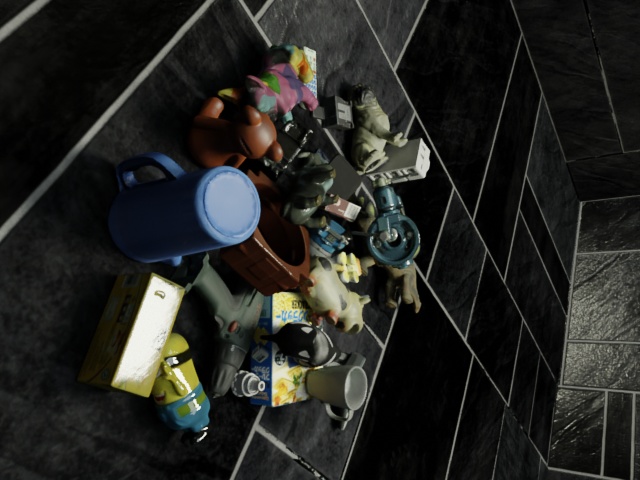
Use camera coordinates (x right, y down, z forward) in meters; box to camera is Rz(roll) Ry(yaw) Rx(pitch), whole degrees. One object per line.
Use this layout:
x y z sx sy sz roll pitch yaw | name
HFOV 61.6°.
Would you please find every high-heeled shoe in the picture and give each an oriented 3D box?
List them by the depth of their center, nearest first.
0.002 0.196 1.002 0.248 0.145 0.086 20 71 -46 | high-heeled shoe

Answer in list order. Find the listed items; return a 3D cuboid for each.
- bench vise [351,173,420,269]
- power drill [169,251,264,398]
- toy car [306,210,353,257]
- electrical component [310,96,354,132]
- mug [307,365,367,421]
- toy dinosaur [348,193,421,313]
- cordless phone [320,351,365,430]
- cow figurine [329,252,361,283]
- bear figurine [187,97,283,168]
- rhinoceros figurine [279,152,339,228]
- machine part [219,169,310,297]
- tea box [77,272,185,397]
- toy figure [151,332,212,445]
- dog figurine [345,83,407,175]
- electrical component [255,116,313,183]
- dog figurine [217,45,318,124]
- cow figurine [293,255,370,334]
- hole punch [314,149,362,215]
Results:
0.156 -0.038 1.205 0.240 0.129 0.223 -14 100 -74 | bench vise
-0.185 0.128 0.936 0.207 0.086 0.232 49 48 -32 | power drill
-0.002 -0.003 1.155 0.109 0.162 0.103 36 92 -19 | toy car
0.030 -0.308 1.297 0.119 0.048 0.074 3 82 -54 | electrical component
0.029 0.295 1.057 0.081 0.107 0.109 -10 98 -52 | mug
0.161 0.012 1.386 0.470 0.105 0.198 56 39 -28 | toy dinosaur
0.043 0.349 1.193 0.146 0.089 0.184 -31 126 -71 | cordless phone
0.037 0.070 1.233 0.167 0.098 0.068 11 69 -70 | cow figurine
-0.141 -0.192 0.940 0.120 0.196 0.132 52 46 -30 | bear figurine
-0.022 -0.098 1.040 0.190 0.112 0.073 -72 155 -44 | rhinoceros figurine
-0.108 -0.012 0.995 0.200 0.087 0.201 47 28 -35 | machine part
-0.279 0.138 0.799 0.068 0.098 0.169 36 60 -43 | tea box
-0.230 0.236 0.864 0.180 0.082 0.089 65 22 -12 | toy figure
0.105 -0.283 1.374 0.190 0.172 0.121 51 3 13 | dog figurine
-0.074 -0.178 1.074 0.058 0.134 0.115 40 85 -7 | electrical component
-0.105 -0.307 1.053 0.219 0.109 0.191 -9 86 -58 | dog figurine
0.027 0.115 1.101 0.194 0.086 0.127 58 47 -21 | cow figurine
0.015 -0.137 1.239 0.116 0.092 0.142 -50 132 -6 | hole punch
